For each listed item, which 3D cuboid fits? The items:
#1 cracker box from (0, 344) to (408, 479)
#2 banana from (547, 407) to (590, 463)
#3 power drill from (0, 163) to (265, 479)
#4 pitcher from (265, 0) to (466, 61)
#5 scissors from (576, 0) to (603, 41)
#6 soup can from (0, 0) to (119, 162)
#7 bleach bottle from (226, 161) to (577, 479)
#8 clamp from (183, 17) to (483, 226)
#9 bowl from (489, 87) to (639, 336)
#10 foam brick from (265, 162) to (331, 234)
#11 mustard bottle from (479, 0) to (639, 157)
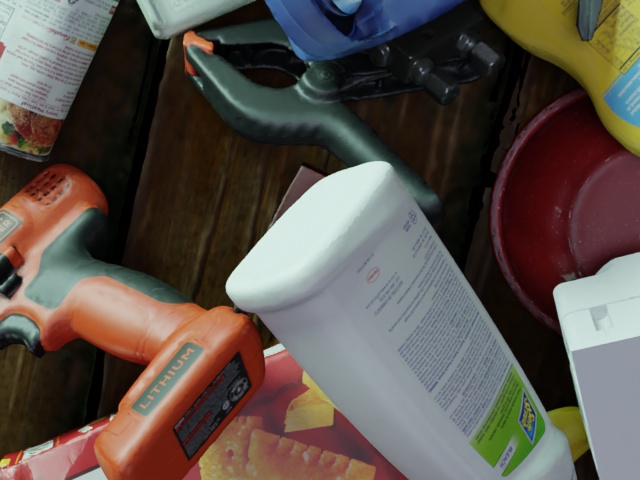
[{"bbox_3d":[-0.045,0.155,0.583,0.213,0.072,0.164,-22,88,-12],"label":"cracker box"},{"bbox_3d":[0.115,0.174,0.627,0.070,0.037,0.198,28,93,20],"label":"banana"},{"bbox_3d":[-0.137,0.057,0.546,0.188,0.057,0.184,29,65,27],"label":"power drill"},{"bbox_3d":[-0.012,-0.207,0.475,0.145,0.149,0.242,-34,114,-5],"label":"pitcher"},{"bbox_3d":[0.131,-0.208,0.531,0.096,0.016,0.202,25,84,-4],"label":"scissors"},{"bbox_3d":[-0.160,-0.103,0.585,0.068,0.068,0.102,26,98,-3],"label":"soup can"},{"bbox_3d":[0.063,0.086,0.548,0.250,0.068,0.102,54,52,-19],"label":"bleach bottle"},{"bbox_3d":[0.005,-0.070,0.579,0.171,0.120,0.039,9,144,3],"label":"clamp"},{"bbox_3d":[0.179,-0.010,0.599,0.162,0.055,0.162,0,99,1],"label":"bowl"},{"bbox_3d":[-0.004,0.001,0.606,0.053,0.051,0.078,28,98,-1],"label":"foam brick"},{"bbox_3d":[0.177,-0.095,0.546,0.096,0.058,0.192,-46,68,13],"label":"mustard bottle"}]
